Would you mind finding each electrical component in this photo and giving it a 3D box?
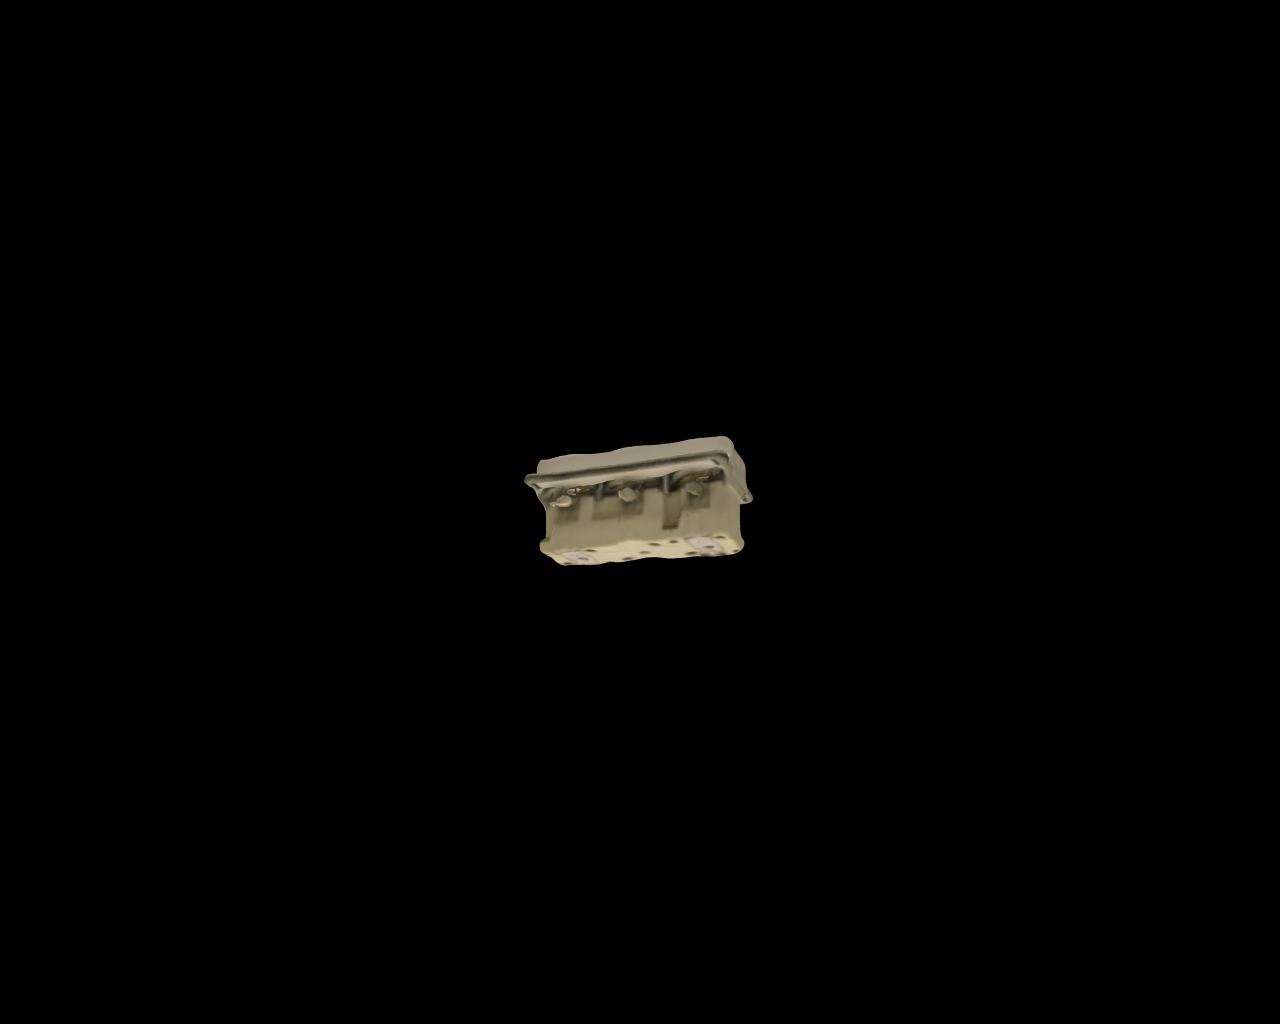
[{"bbox_3d":[0.001,-0.003,0.650,0.121,0.063,0.078,-6,-19,16],"label":"electrical component"}]
